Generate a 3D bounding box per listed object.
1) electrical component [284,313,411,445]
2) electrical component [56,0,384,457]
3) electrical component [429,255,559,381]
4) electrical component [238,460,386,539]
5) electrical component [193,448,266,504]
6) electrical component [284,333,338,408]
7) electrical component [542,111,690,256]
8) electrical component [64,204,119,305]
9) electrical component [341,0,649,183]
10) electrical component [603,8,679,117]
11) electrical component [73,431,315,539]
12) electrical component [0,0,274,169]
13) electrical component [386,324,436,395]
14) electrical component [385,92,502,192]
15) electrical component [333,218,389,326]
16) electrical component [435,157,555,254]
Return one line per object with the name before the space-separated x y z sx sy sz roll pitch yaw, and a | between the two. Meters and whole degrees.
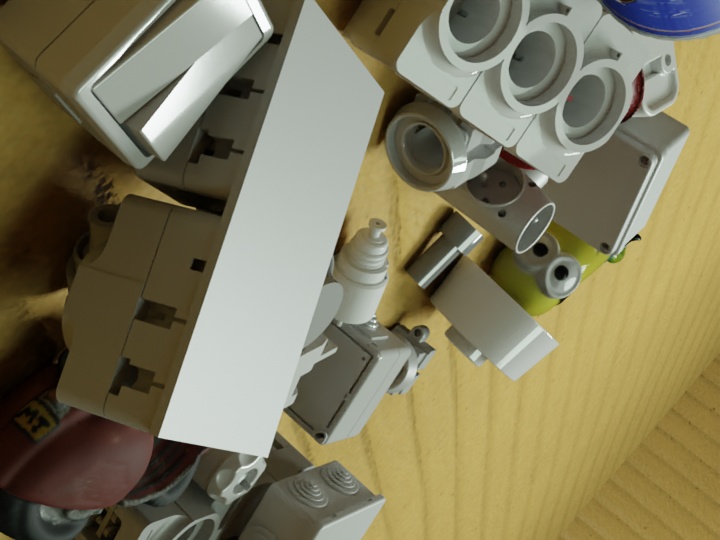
electrical component | -0.010 0.066 0.764 0.096 0.062 0.061 -58 156 16
electrical component | -0.059 -0.019 0.479 0.105 0.060 0.186 37 69 -67
electrical component | 0.105 0.045 0.892 0.060 0.108 0.108 -46 157 4
electrical component | -0.041 0.183 0.738 0.100 0.048 0.099 -5 129 -60
electrical component | -0.093 0.114 0.681 0.043 0.062 0.043 -41 155 -24
electrical component | -0.059 0.061 0.693 0.081 0.042 0.063 -24 149 -46
electrical component | 0.181 -0.085 0.832 0.056 0.109 0.108 -37 153 -36
electrical component | -0.115 -0.001 0.499 0.048 0.048 0.062 -33 144 -37
electrical component | 0.079 -0.120 0.579 0.150 0.062 0.089 26 101 -41
electrical component | 0.179 -0.156 0.751 0.054 0.059 0.095 -30 114 -40
electrical component | -0.118 0.175 0.729 0.186 0.060 0.105 -4 129 -60
electrical component | -0.077 -0.095 0.407 0.096 0.061 0.061 -48 157 -8
electrical component | 0.028 0.073 0.866 0.066 0.048 0.055 -56 164 11
electrical component | 0.053 -0.083 0.667 0.057 0.058 0.078 -35 152 -40
electrical component | 0.000 0.000 0.712 0.040 0.040 0.078 -25 145 -46
electrical component | 0.108 -0.063 0.770 0.079 0.077 0.044 -43 156 -19
